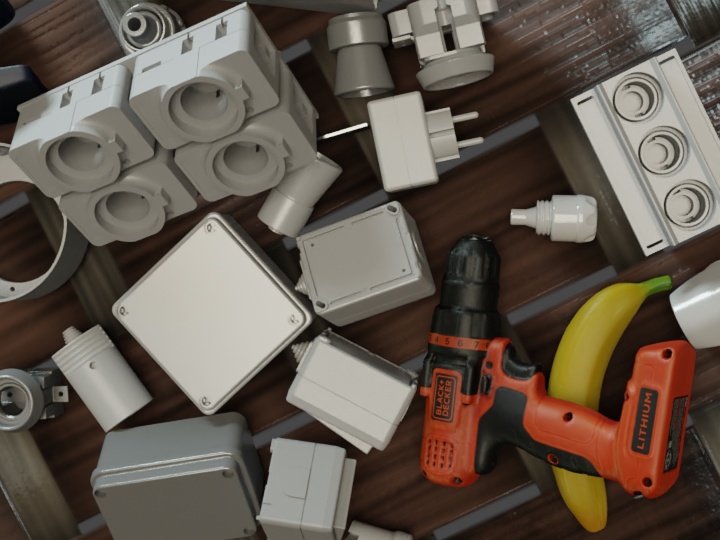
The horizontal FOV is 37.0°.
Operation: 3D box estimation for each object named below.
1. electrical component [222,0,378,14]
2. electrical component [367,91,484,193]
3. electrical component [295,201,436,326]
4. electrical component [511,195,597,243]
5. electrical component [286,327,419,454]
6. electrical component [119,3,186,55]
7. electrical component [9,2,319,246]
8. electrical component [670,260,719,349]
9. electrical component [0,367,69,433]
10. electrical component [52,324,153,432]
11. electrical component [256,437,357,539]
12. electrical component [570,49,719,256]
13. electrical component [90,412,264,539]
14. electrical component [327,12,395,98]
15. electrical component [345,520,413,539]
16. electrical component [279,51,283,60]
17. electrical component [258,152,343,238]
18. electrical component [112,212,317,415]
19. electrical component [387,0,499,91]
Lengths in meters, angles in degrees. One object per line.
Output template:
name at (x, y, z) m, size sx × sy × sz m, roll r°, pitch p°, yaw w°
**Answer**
electrical component at (-0.080, -0.228, 0.759) m, size 0.186 × 0.105 × 0.060 m, roll 8°, pitch 94°, yaw 5°
electrical component at (0.050, -0.096, 0.783) m, size 0.077 × 0.047 × 0.065 m, roll -12°, pitch 92°, yaw 6°
electrical component at (0.000, 0.000, 0.784) m, size 0.096 × 0.061 × 0.061 m, roll -20°, pitch 71°, yaw 12°
electrical component at (0.141, -0.038, 0.785) m, size 0.061 × 0.035 × 0.035 m, roll 2°, pitch 93°, yaw 8°
electrical component at (-0.012, 0.086, 0.791) m, size 0.096 × 0.062 × 0.061 m, roll 27°, pitch 95°, yaw 3°
electrical component at (-0.157, -0.175, 0.791) m, size 0.048 × 0.062 × 0.048 m, roll 0°, pitch 93°, yaw 5°
electrical component at (-0.135, -0.093, 0.751) m, size 0.186 × 0.060 × 0.105 m, roll -20°, pitch 134°, yaw 17°
electrical component at (0.275, 0.034, 0.768) m, size 0.077 × 0.044 × 0.079 m, roll -28°, pitch 115°, yaw 23°
electrical component at (-0.258, 0.097, 0.818) m, size 0.066 × 0.055 × 0.048 m, roll -2°, pitch 93°, yaw 5°
electrical component at (-0.199, 0.078, 0.818) m, size 0.043 × 0.043 × 0.081 m, roll -36°, pitch 89°, yaw 6°
electrical component at (-0.035, 0.169, 0.786) m, size 0.061 × 0.096 × 0.061 m, roll 7°, pitch 64°, yaw 6°
electrical component at (0.210, -0.082, 0.761) m, size 0.079 × 0.063 × 0.121 m, roll -26°, pitch 90°, yaw 6°
electrical component at (-0.132, 0.158, 0.794) m, size 0.113 × 0.057 × 0.078 m, roll -10°, pitch 123°, yaw 6°
electrical component at (0.000, -0.156, 0.786) m, size 0.045 × 0.045 × 0.055 m, roll -7°, pitch 92°, yaw 6°
electrical component at (0.012, 0.211, 0.808) m, size 0.046 × 0.040 × 0.040 m, roll 16°, pitch 94°, yaw 10°
electrical component at (-0.086, -0.142, 0.791) m, size 0.047 × 0.055 × 0.055 m, roll 15°, pitch 94°, yaw 1°
electrical component at (-0.047, -0.057, 0.799) m, size 0.044 × 0.044 × 0.065 m, roll 30°, pitch 100°, yaw 3°
electrical component at (-0.106, 0.031, 0.800) m, size 0.109 × 0.056 × 0.108 m, roll -43°, pitch 88°, yaw 6°
electrical component at (0.064, -0.163, 0.774) m, size 0.078 × 0.058 × 0.057 m, roll -13°, pitch 89°, yaw 6°
